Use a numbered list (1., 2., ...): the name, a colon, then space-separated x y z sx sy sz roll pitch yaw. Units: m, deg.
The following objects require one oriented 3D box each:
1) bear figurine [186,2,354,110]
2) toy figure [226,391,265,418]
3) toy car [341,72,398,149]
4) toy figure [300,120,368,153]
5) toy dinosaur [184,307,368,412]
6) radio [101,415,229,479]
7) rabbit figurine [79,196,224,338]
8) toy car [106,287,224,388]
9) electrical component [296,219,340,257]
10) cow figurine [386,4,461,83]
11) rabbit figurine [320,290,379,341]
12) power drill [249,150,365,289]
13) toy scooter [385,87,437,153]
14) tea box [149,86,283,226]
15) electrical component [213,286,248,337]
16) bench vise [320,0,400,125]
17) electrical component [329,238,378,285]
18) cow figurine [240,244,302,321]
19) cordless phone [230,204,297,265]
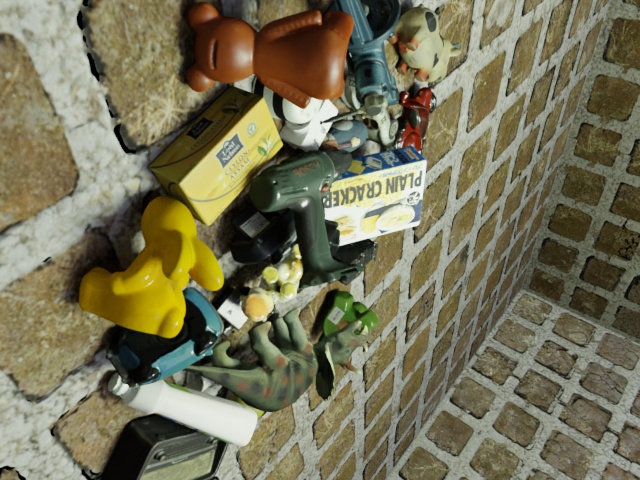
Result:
1. bear figurine: -0.063 -0.236 0.686 0.132 0.196 0.120 -72 168 -62
2. toy figure: -0.116 0.318 1.112 0.180 0.089 0.082 12 97 -57
3. toy car: 0.090 -0.238 0.990 0.056 0.074 0.201 -58 151 -8
4. toy figure: 0.019 -0.171 0.948 0.154 0.064 0.057 -30 103 -37
5. toy dinosaur: -0.074 0.241 0.989 0.405 0.192 0.131 -18 167 -48
6. radio: -0.256 0.373 0.950 0.229 0.073 0.131 14 103 -61
7. rabbit figurine: -0.207 0.028 0.684 0.121 0.163 0.173 24 79 -49
8. toy car: -0.225 0.155 0.796 0.162 0.109 0.102 -36 160 -24
9. electrical component: -0.002 -0.003 0.982 0.048 0.075 0.119 -88 -166 -49
10. cow figurine: 0.209 -0.381 1.059 0.127 0.086 0.194 -54 149 -3
11. rabbit figurine: 0.076 0.208 1.306 0.159 0.121 0.170 -64 166 10
12. power drill: 0.003 -0.038 0.830 0.232 0.086 0.207 -16 96 -51
13. toy scooter: 0.183 -0.245 1.134 0.135 0.075 0.183 13 100 -60
14. tea box: -0.137 -0.116 0.738 0.169 0.068 0.098 -51 149 -18
15. electrical component: -0.153 0.124 0.942 0.078 0.045 0.102 40 75 -31
16. bench vise: 0.057 -0.307 0.792 0.240 0.129 0.223 55 42 -59
17. electrical component: 0.036 0.031 1.088 0.134 0.115 0.058 -37 140 -40
18. cow figurine: -0.082 0.083 0.919 0.167 0.068 0.098 -40 180 -38
19. cordless phone: -0.089 0.009 0.923 0.146 0.089 0.184 -44 165 -29
